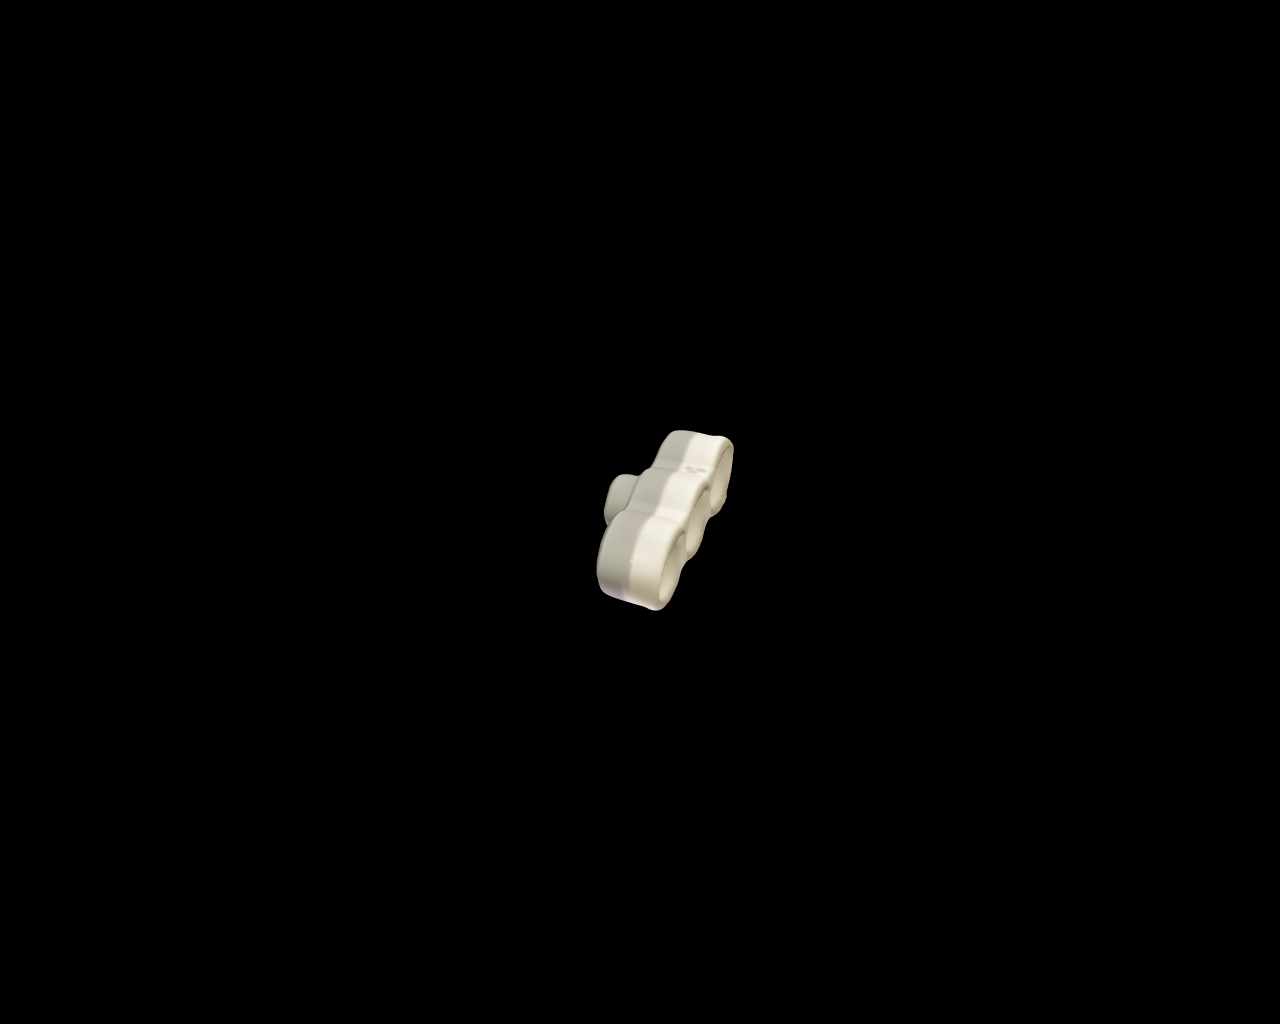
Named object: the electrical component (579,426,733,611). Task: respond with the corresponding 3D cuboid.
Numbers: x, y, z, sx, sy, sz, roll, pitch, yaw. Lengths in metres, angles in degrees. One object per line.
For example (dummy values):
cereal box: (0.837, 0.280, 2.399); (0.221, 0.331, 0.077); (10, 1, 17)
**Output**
electrical component: (0.001, -0.003, 0.650); (0.074, 0.052, 0.138); (14, 42, 16)
